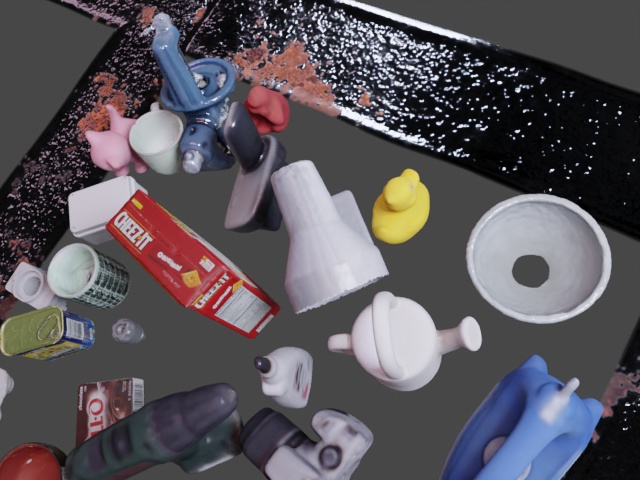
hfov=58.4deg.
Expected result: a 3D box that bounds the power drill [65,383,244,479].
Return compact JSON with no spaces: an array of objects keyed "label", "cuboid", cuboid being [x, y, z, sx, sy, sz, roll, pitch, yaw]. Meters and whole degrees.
[{"label":"power drill","cuboid":[-0.171,0.236,0.693,0.229,0.209,0.075,-26,66,4]}]

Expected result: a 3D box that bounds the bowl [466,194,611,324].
[{"label":"bowl","cuboid":[0.272,0.030,0.726,0.167,0.075,0.167,-5,70,13]}]

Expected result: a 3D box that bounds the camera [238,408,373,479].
[{"label":"camera","cuboid":[-0.028,0.259,0.707,0.136,0.101,0.143,35,82,23]}]

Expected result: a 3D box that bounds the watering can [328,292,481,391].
[{"label":"watering can","cuboid":[0.096,0.116,0.675,0.173,0.194,0.101,-26,67,4]}]

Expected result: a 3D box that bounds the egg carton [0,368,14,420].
[{"label":"egg carton","cuboid":[-0.527,0.257,0.852,0.107,0.069,0.150,9,74,17]}]

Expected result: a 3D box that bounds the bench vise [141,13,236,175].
[{"label":"bench vise","cuboid":[-0.181,-0.213,0.848,0.121,0.220,0.207,-21,67,7]}]

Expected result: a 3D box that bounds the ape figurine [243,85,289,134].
[{"label":"ape figurine","cuboid":[-0.087,-0.207,0.893,0.077,0.092,0.076,41,85,23]}]

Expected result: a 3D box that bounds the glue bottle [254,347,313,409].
[{"label":"glue bottle","cuboid":[-0.048,0.164,0.706,0.037,0.173,0.078,-1,71,14]}]

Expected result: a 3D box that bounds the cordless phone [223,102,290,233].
[{"label":"cordless phone","cuboid":[-0.110,-0.098,0.809,0.094,0.185,0.147,6,72,16]}]

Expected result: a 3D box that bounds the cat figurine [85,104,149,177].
[{"label":"cat figurine","cuboid":[-0.329,-0.157,0.922,0.067,0.118,0.128,-9,69,11]}]

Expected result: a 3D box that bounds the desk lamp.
[{"label":"desk lamp","cuboid":[0.007,0.003,0.728,0.118,0.214,0.203,-24,67,5]}]

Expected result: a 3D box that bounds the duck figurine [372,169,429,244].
[{"label":"duck figurine","cuboid":[0.108,-0.050,0.790,0.077,0.086,0.105,28,80,22]}]

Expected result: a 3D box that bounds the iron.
[{"label":"iron","cuboid":[0.201,0.249,0.630,0.118,0.142,0.258,38,84,23]}]
